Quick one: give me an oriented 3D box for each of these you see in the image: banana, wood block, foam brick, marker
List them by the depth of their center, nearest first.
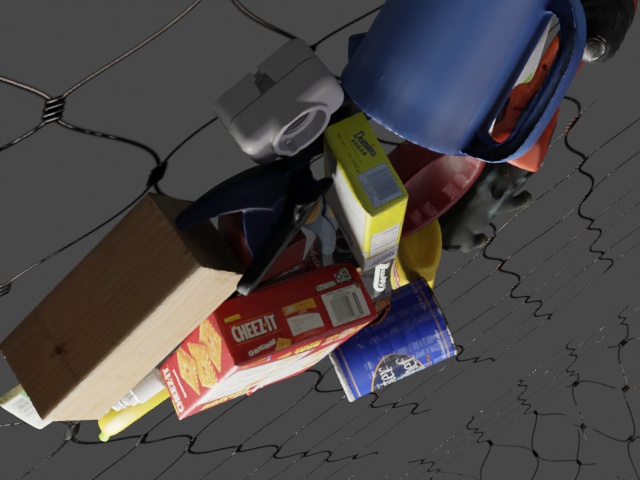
[{"bbox_3d":[-0.177,0.063,0.961,0.206,0.091,0.090,-43,158,15],"label":"wood block"},{"bbox_3d":[-0.056,-0.006,1.030,0.053,0.078,0.051,-28,156,-22],"label":"foam brick"},{"bbox_3d":[-0.188,0.169,1.251,0.197,0.037,0.069,-35,178,-3],"label":"banana"},{"bbox_3d":[0.083,0.051,1.459,0.020,0.020,0.121,-32,159,-15],"label":"marker"}]

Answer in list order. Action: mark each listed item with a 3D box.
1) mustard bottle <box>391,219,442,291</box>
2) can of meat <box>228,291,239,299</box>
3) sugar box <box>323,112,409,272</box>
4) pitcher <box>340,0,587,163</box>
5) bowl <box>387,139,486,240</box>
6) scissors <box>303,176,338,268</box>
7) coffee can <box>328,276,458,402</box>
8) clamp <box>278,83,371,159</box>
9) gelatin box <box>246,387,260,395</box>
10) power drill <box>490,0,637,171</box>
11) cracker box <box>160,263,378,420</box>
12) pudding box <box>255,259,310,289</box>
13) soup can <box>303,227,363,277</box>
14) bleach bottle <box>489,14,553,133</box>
[{"bbox_3d":[0.122,0.032,1.379,0.058,0.096,0.191,-5,157,0],"label":"mustard bottle"},{"bbox_3d":[-0.125,0.044,1.054,0.102,0.057,0.083,-41,161,9],"label":"can of meat"},{"bbox_3d":[0.041,-0.040,1.000,0.048,0.093,0.176,-25,164,-5],"label":"sugar box"},{"bbox_3d":[0.134,-0.189,0.837,0.149,0.145,0.243,22,120,-14],"label":"pitcher"},{"bbox_3d":[0.109,-0.070,1.197,0.162,0.055,0.162,-32,159,-15],"label":"bowl"},{"bbox_3d":[-0.007,0.001,1.133,0.096,0.016,0.202,-8,127,-35],"label":"scissors"},{"bbox_3d":[0.079,0.117,1.269,0.140,0.103,0.103,-24,158,-1],"label":"coffee can"},{"bbox_3d":[0.019,-0.107,0.998,0.209,0.036,0.165,-18,157,-35],"label":"clamp"},{"bbox_3d":[-0.074,0.162,1.423,0.089,0.030,0.073,-35,158,-8],"label":"gelatin box"},{"bbox_3d":[0.215,-0.152,0.930,0.188,0.057,0.184,-62,178,41],"label":"power drill"},{"bbox_3d":[-0.061,0.106,1.111,0.163,0.072,0.214,-18,166,-28],"label":"cracker box"},{"bbox_3d":[-0.067,0.071,1.231,0.089,0.039,0.114,-22,156,-35],"label":"pudding box"},{"bbox_3d":[0.013,0.034,1.241,0.068,0.068,0.102,-23,156,-35],"label":"soup can"},{"bbox_3d":[0.177,-0.171,1.087,0.102,0.068,0.251,-38,161,-9],"label":"bleach bottle"}]
